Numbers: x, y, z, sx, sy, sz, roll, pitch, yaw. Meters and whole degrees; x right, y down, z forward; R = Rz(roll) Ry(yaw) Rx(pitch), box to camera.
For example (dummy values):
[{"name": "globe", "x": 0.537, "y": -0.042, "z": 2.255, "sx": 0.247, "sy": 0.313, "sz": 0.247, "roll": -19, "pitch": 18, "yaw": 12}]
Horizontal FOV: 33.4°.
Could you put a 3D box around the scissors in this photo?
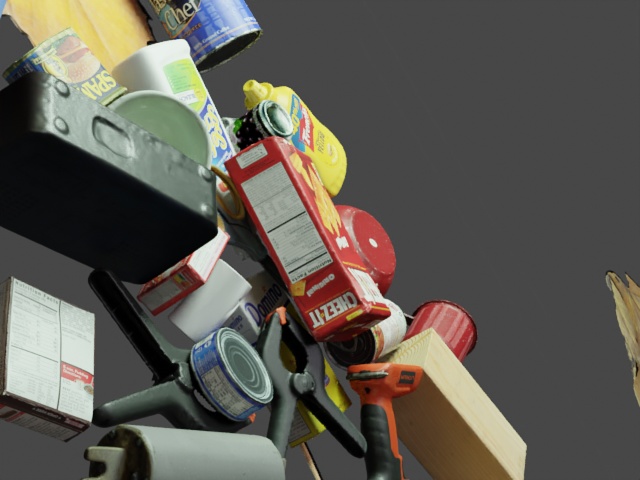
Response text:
[{"name": "scissors", "x": -0.081, "y": 0.014, "z": 1.119, "sx": 0.096, "sy": 0.016, "sz": 0.202, "roll": -38, "pitch": 100, "yaw": -48}]

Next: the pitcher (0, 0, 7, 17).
[{"name": "pitcher", "x": -0.335, "y": -0.265, "z": 0.945, "sx": 0.145, "sy": 0.149, "sz": 0.243, "roll": 6, "pitch": 40, "yaw": -5}]

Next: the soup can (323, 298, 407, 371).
[{"name": "soup can", "x": 0.055, "y": 0.111, "z": 1.278, "sx": 0.068, "sy": 0.069, "sz": 0.102, "roll": 62, "pitch": 27, "yaw": 4}]

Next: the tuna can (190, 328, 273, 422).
[{"name": "tuna can", "x": -0.082, "y": 0.126, "z": 1.003, "sx": 0.086, "sy": 0.034, "sz": 0.086, "roll": 49, "pitch": 17, "yaw": -21}]

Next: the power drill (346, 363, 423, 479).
[{"name": "power drill", "x": 0.083, "y": 0.231, "z": 1.170, "sx": 0.184, "sy": 0.057, "sz": 0.187, "roll": 20, "pitch": 64, "yaw": -61}]

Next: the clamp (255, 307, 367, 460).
[{"name": "clamp", "x": -0.030, "y": 0.154, "z": 1.058, "sx": 0.120, "sy": 0.039, "sz": 0.171, "roll": -16, "pitch": 76, "yaw": -43}]

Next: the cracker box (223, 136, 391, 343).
[{"name": "cracker box", "x": -0.008, "y": 0.001, "z": 1.156, "sx": 0.214, "sy": 0.072, "sz": 0.164, "roll": 62, "pitch": 9, "yaw": 10}]

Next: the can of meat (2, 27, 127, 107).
[{"name": "can of meat", "x": -0.251, "y": -0.154, "z": 1.049, "sx": 0.084, "sy": 0.058, "sz": 0.102, "roll": 51, "pitch": 29, "yaw": -10}]

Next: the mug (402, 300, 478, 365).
[{"name": "mug", "x": 0.139, "y": 0.132, "z": 1.387, "sx": 0.117, "sy": 0.093, "sz": 0.081, "roll": 29, "pitch": 34, "yaw": 8}]

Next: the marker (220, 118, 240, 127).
[{"name": "marker", "x": -0.087, "y": -0.144, "z": 1.344, "sx": 0.120, "sy": 0.020, "sz": 0.020, "roll": -9, "pitch": 71, "yaw": -60}]

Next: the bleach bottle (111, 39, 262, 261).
[{"name": "bleach bottle", "x": -0.131, "y": -0.095, "z": 1.182, "sx": 0.251, "sy": 0.068, "sz": 0.102, "roll": 61, "pitch": 29, "yaw": -2}]

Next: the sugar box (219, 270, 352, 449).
[{"name": "sugar box", "x": -0.042, "y": 0.122, "z": 1.134, "sx": 0.176, "sy": 0.048, "sz": 0.093, "roll": 61, "pitch": 28, "yaw": 0}]

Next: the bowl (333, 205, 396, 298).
[{"name": "bowl", "x": 0.049, "y": 0.014, "z": 1.375, "sx": 0.162, "sy": 0.055, "sz": 0.162, "roll": 38, "pitch": 35, "yaw": -33}]

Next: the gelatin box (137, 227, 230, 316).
[{"name": "gelatin box", "x": -0.134, "y": 0.025, "z": 1.046, "sx": 0.030, "sy": 0.073, "sz": 0.089, "roll": 48, "pitch": 30, "yaw": -18}]

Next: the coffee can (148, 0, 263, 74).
[{"name": "coffee can", "x": -0.148, "y": -0.286, "z": 1.293, "sx": 0.140, "sy": 0.103, "sz": 0.102, "roll": 59, "pitch": 28, "yaw": 0}]

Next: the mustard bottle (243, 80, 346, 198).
[{"name": "mustard bottle", "x": -0.037, "y": -0.137, "z": 1.347, "sx": 0.191, "sy": 0.058, "sz": 0.096, "roll": 45, "pitch": 41, "yaw": -43}]

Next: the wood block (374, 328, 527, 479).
[{"name": "wood block", "x": 0.157, "y": 0.223, "z": 1.311, "sx": 0.206, "sy": 0.091, "sz": 0.090, "roll": 51, "pitch": 28, "yaw": -15}]

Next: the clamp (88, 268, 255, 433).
[{"name": "clamp", "x": -0.137, "y": 0.136, "z": 0.970, "sx": 0.209, "sy": 0.036, "sz": 0.164, "roll": 42, "pitch": 28, "yaw": -34}]

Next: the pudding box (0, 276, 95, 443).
[{"name": "pudding box", "x": -0.228, "y": 0.096, "z": 0.864, "sx": 0.089, "sy": 0.039, "sz": 0.113, "roll": 31, "pitch": 37, "yaw": -40}]
